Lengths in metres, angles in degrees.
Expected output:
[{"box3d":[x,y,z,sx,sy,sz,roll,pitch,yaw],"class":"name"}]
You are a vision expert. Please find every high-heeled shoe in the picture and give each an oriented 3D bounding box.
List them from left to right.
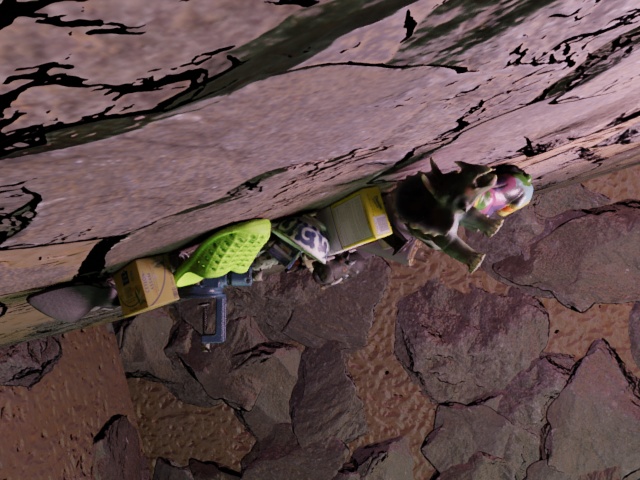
[{"box3d":[-0.515,0.114,1.137,0.145,0.086,0.248,19,180,38],"class":"high-heeled shoe"}]

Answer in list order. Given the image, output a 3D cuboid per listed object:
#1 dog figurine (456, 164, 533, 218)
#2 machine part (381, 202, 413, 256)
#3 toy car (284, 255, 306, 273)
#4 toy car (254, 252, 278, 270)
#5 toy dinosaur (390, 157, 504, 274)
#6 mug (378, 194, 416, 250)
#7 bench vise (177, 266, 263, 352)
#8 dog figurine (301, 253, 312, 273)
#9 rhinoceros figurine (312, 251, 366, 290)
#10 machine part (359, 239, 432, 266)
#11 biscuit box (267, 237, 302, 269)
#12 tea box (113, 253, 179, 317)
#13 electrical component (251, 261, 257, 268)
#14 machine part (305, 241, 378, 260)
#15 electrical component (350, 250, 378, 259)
[{"box3d":[0.347,-0.101,1.142,0.192,0.108,0.219,-17,173,25],"class":"dog figurine"},{"box3d":[0.121,-0.031,1.043,0.039,0.139,0.084,-47,-172,-29],"class":"machine part"},{"box3d":[-0.088,0.051,1.545,0.053,0.089,0.202,-21,176,8],"class":"toy car"},{"box3d":[-0.180,0.066,1.618,0.073,0.056,0.202,-14,175,-23],"class":"toy car"},{"box3d":[0.208,-0.045,0.976,0.131,0.192,0.405,-54,-179,-2],"class":"toy dinosaur"},{"box3d":[0.157,-0.046,1.119,0.109,0.107,0.081,-24,-176,-41],"class":"mug"},{"box3d":[-0.241,0.137,1.245,0.224,0.240,0.129,1,175,-12],"class":"bench vise"},{"box3d":[0.040,0.016,1.607,0.191,0.121,0.172,-28,-176,7],"class":"dog figurine"},{"box3d":[0.044,0.069,1.250,0.112,0.073,0.190,-17,176,29],"class":"rhinoceros figurine"},{"box3d":[0.164,0.005,1.352,0.244,0.079,0.079,19,-167,28],"class":"machine part"},{"box3d":[-0.084,0.029,1.312,0.059,0.063,0.202,-50,178,-4],"class":"biscuit box"},{"box3d":[-0.354,0.094,1.084,0.068,0.098,0.170,-14,174,-36],"class":"tea box"},{"box3d":[-0.213,0.055,1.419,0.075,0.047,0.119,-18,176,27],"class":"electrical component"},{"box3d":[0.055,-0.018,1.233,0.201,0.087,0.201,-16,177,-4],"class":"machine part"},{"box3d":[0.081,0.008,1.459,0.134,0.115,0.058,-14,170,-20],"class":"electrical component"}]
